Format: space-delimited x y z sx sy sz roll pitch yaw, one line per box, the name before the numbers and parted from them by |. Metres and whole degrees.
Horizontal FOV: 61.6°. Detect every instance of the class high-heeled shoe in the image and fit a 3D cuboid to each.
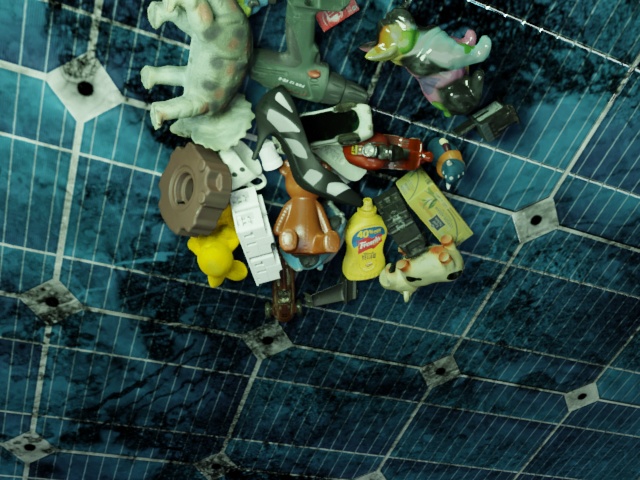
high-heeled shoe | -0.009 -0.165 0.964 0.249 0.086 0.145 26 89 -11

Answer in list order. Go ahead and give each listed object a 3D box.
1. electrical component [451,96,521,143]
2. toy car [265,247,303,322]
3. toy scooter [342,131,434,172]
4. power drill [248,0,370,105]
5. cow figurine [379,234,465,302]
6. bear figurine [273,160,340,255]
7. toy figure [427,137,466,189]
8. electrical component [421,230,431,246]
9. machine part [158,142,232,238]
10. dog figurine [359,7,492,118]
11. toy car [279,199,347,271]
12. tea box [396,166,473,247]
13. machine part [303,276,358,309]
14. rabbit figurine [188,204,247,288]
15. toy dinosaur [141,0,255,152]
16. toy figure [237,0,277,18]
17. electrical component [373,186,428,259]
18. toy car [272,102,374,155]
electrical component | 0.328 -0.229 1.071 0.119 0.075 0.047 -35 120 8
toy car | -0.084 0.106 1.227 0.089 0.053 0.201 -1 123 -5
toy scooter | 0.142 -0.166 1.032 0.184 0.135 0.075 2 102 -20
power drill | -0.005 -0.333 0.931 0.232 0.086 0.207 7 146 -8
cow figurine | 0.218 0.067 1.168 0.195 0.085 0.127 -16 131 32
bear figurine | -0.024 -0.069 1.046 0.120 0.132 0.195 6 85 -12
toy figure | 0.251 -0.156 1.056 0.058 0.155 0.064 -30 121 12
electrical component | 0.243 0.026 1.223 0.021 0.063 0.093 -16 122 1
machine part | -0.240 -0.093 1.007 0.056 0.179 0.179 6 125 -46
dog figurine | 0.182 -0.318 0.977 0.219 0.108 0.191 -1 125 -4
toy car | -0.002 -0.003 1.152 0.161 0.109 0.102 -49 143 8
tea box | 0.244 -0.067 1.145 0.068 0.098 0.169 -39 118 14
machine part | 0.029 0.125 1.253 0.139 0.039 0.084 -12 129 -24
rabbit figurine | -0.214 0.022 1.081 0.122 0.173 0.162 -15 119 -5
toy dinosaur | -0.175 -0.297 0.865 0.192 0.131 0.404 -7 140 -35
toy figure | -0.160 -0.401 0.880 0.180 0.082 0.089 -6 123 -9
electrical component | 0.166 -0.042 1.125 0.058 0.134 0.114 -28 120 9
toy car | 0.002 -0.207 1.006 0.202 0.056 0.073 -6 91 23
